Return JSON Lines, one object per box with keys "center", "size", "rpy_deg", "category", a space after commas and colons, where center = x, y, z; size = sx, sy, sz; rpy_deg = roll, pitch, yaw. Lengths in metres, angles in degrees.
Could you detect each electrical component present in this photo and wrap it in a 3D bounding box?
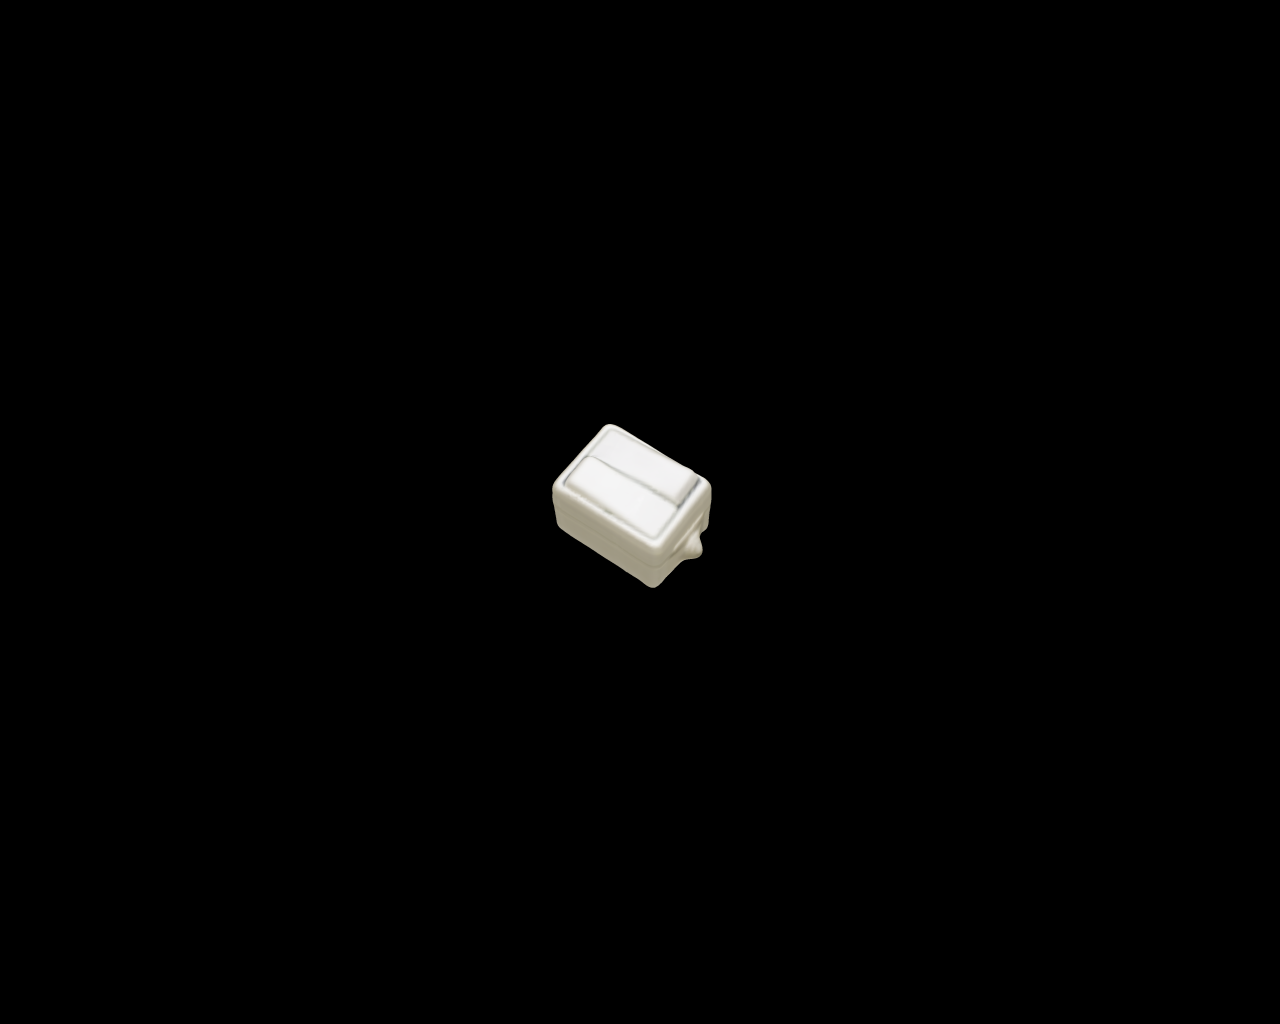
{"center": [0.001, -0.003, 0.650], "size": [0.096, 0.062, 0.061], "rpy_deg": [32, -26, 18], "category": "electrical component"}
